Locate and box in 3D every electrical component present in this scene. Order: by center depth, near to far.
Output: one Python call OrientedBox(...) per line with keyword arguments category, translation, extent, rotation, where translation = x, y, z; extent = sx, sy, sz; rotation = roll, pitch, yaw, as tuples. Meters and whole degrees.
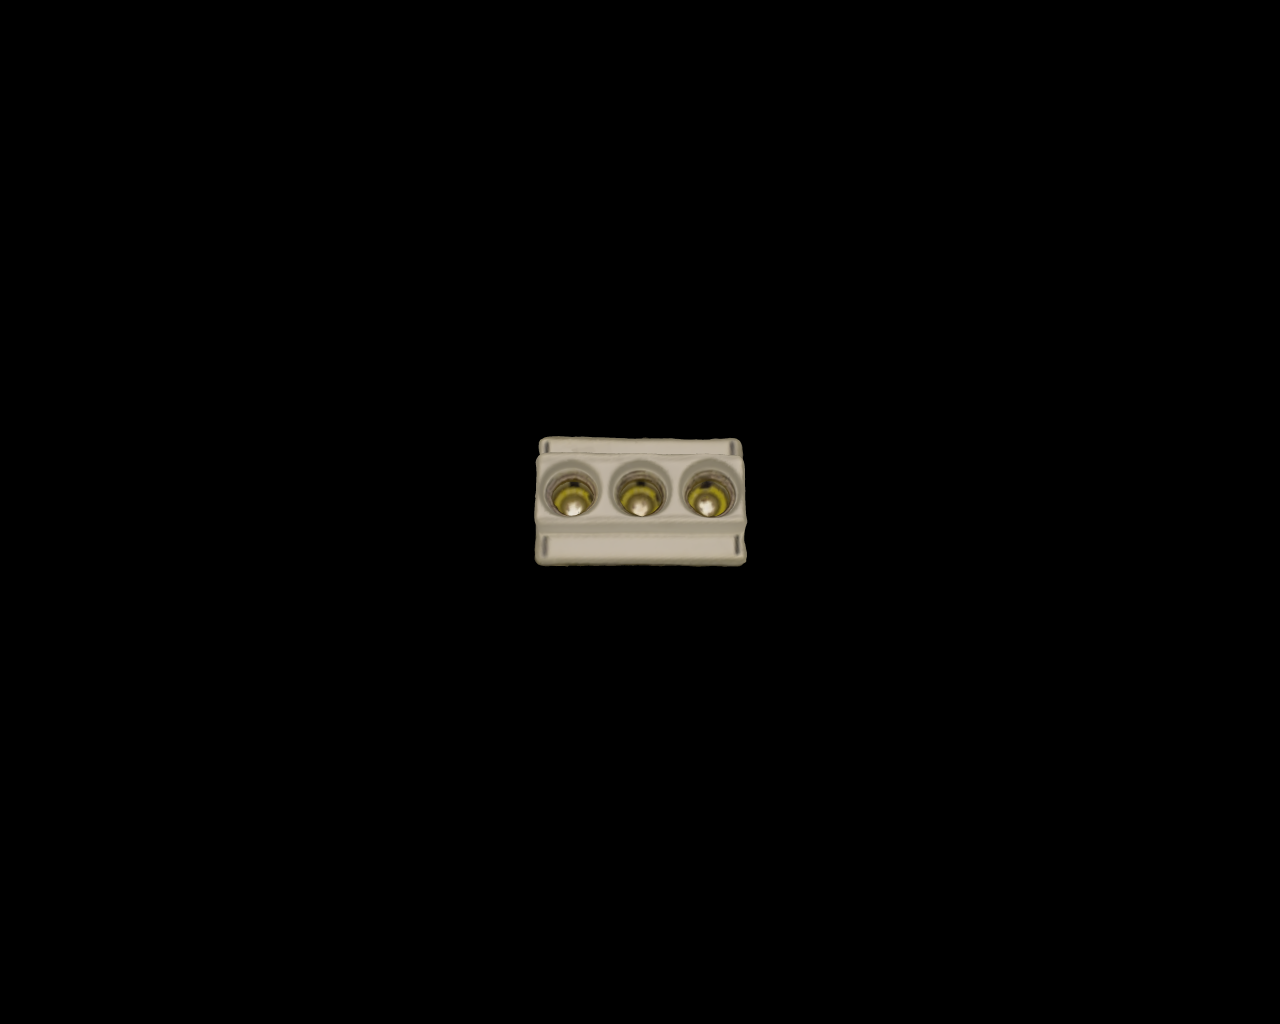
OrientedBox(category="electrical component", translation=(0.001, -0.003, 0.650), extent=(0.121, 0.079, 0.063), rotation=(0, -21, 0))
